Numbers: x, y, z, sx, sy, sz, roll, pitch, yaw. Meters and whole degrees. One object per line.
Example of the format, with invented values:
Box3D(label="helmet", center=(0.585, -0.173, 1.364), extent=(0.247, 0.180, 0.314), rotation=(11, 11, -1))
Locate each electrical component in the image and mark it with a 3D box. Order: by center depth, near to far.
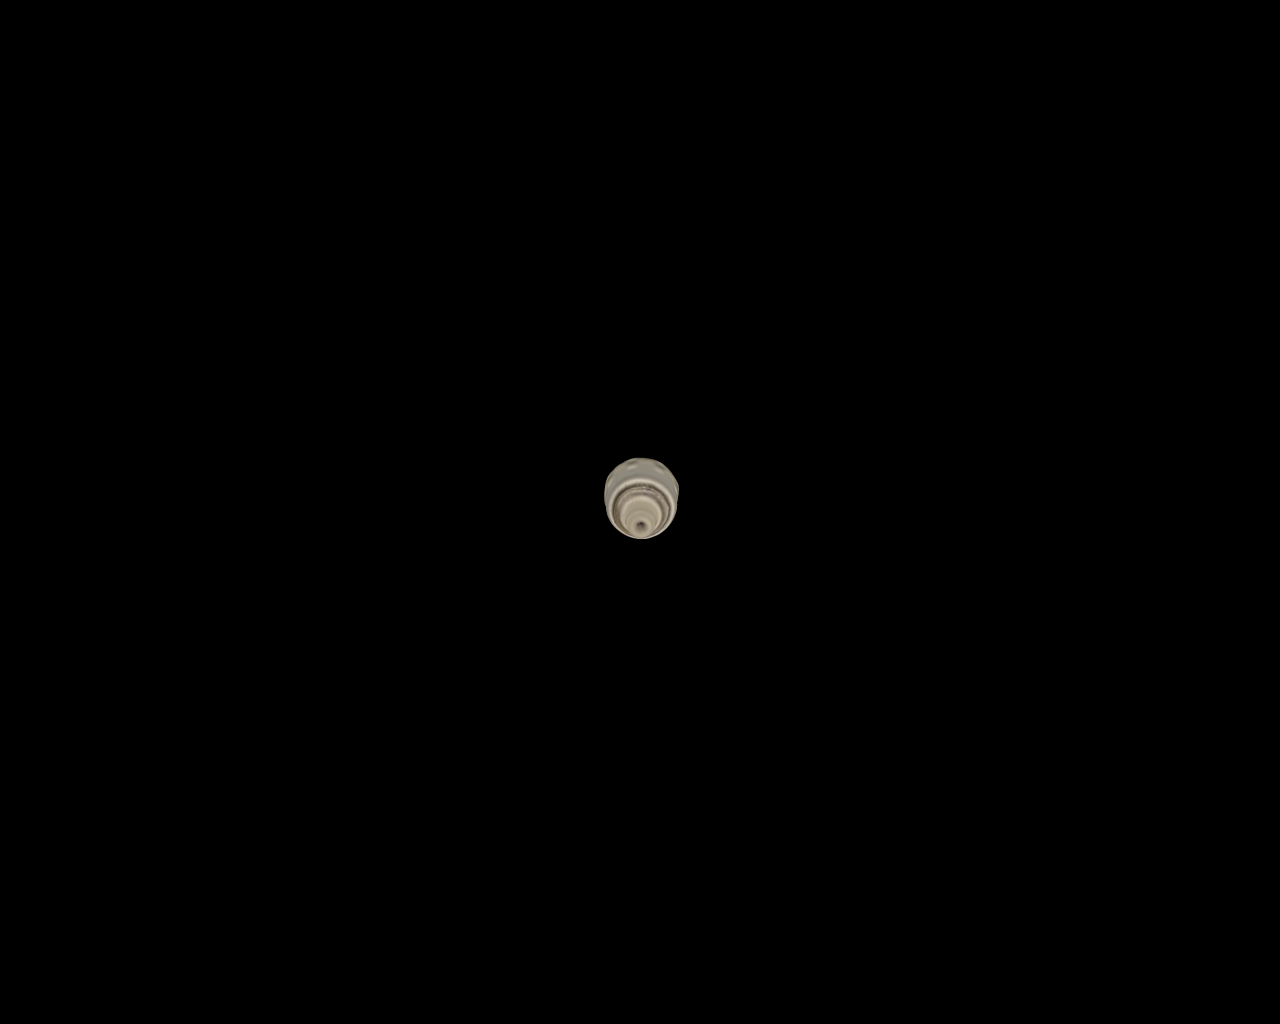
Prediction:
Box3D(label="electrical component", center=(0.001, -0.003, 0.650), extent=(0.048, 0.048, 0.062), rotation=(0, 23, 0))
